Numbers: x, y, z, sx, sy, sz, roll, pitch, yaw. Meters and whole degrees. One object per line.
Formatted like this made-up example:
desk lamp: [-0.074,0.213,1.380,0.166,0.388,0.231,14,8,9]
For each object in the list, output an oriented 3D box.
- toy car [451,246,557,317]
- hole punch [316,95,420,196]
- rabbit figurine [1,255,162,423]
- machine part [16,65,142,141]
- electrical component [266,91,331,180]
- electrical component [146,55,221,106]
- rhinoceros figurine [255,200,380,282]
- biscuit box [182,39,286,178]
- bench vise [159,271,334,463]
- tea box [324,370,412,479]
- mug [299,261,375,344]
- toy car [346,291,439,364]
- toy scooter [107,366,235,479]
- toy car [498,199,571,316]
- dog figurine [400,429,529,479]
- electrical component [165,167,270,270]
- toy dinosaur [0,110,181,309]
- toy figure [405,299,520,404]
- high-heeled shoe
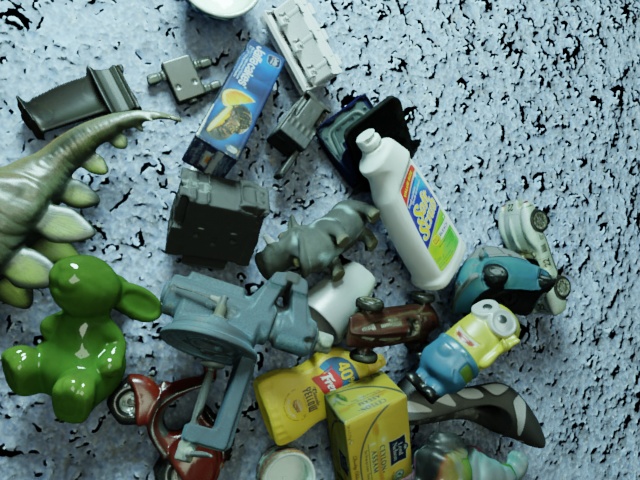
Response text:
toy car: [0.277,0.057,0.841,0.162,0.109,0.103,-1,48,-14]
hole punch: [0.067,-0.147,0.802,0.142,0.092,0.115,-41,128,-20]
rabbit figurine: [-0.259,0.095,0.616,0.159,0.121,0.170,-21,129,-57]
machine part: [-0.305,-0.172,0.682,0.139,0.039,0.084,-24,91,-20]
electrical component: [-0.041,-0.145,0.760,0.047,0.075,0.119,38,78,-15]
electrical component: [-0.187,-0.217,0.738,0.094,0.021,0.063,-24,95,-20]
rhinoceros figurine: [-0.002,-0.002,0.746,0.190,0.112,0.073,-31,140,-31]
biscuit box: [-0.110,-0.175,0.707,0.059,0.063,0.203,29,56,-17]
bench vise: [-0.101,0.147,0.646,0.223,0.129,0.240,25,60,-17]
tea box: [0.068,0.279,0.741,0.098,0.068,0.169,-18,116,-19]
mug: [0.020,0.077,0.771,0.110,0.080,0.107,37,62,24]
toy car: [0.110,0.122,0.766,0.202,0.053,0.089,3,98,-50]
toy scooter: [-0.169,0.231,0.689,0.135,0.075,0.184,-34,93,-20]
toy car: [0.351,0.029,0.886,0.056,0.073,0.201,-23,94,-21]
dog figurine: [0.197,0.363,0.753,0.219,0.109,0.191,12,78,-44]
electrical component: [-0.135,-0.018,0.690,0.115,0.134,0.058,11,44,-17]
toy dinosaur: [-0.375,-0.024,0.620,0.471,0.105,0.198,-47,109,-7]
toy figure: [0.206,0.158,0.772,0.180,0.089,0.082,-41,76,-8]
high-heeled shoe: [0.227,0.277,0.810,0.249,0.086,0.145,37,55,4]
